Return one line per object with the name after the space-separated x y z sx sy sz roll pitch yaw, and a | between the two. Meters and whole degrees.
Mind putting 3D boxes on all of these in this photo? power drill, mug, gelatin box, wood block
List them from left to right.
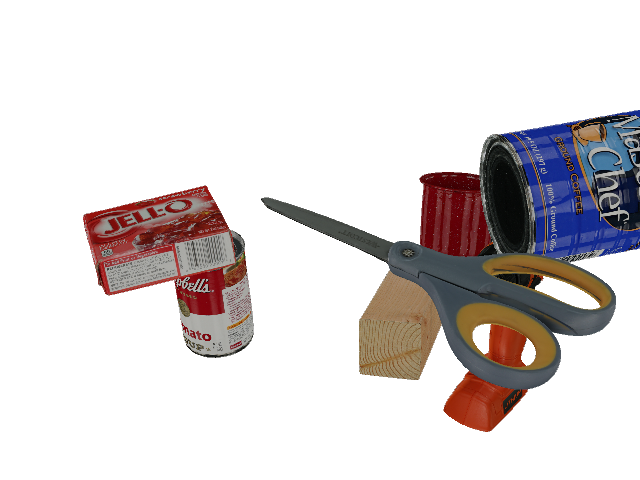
-0.108 -0.002 0.706 0.089 0.030 0.073 -14 29 -12 | gelatin box
0.125 0.123 1.604 0.091 0.090 0.206 4 19 14 | wood block
0.166 -0.029 1.216 0.117 0.081 0.093 -8 19 -33 | mug
0.164 0.080 0.985 0.057 0.188 0.184 24 32 27 | power drill

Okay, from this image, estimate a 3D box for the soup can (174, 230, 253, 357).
-0.099 0.048 0.981 0.068 0.102 0.068 -3 33 2 | soup can

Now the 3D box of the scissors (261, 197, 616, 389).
0.046 0.024 0.548 0.202 0.016 0.096 11 42 16 | scissors

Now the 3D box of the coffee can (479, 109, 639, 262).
0.200 -0.039 0.778 0.140 0.103 0.103 -11 2 -8 | coffee can
